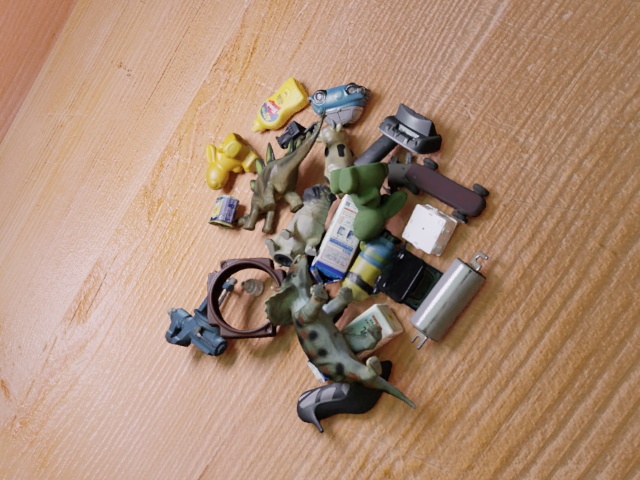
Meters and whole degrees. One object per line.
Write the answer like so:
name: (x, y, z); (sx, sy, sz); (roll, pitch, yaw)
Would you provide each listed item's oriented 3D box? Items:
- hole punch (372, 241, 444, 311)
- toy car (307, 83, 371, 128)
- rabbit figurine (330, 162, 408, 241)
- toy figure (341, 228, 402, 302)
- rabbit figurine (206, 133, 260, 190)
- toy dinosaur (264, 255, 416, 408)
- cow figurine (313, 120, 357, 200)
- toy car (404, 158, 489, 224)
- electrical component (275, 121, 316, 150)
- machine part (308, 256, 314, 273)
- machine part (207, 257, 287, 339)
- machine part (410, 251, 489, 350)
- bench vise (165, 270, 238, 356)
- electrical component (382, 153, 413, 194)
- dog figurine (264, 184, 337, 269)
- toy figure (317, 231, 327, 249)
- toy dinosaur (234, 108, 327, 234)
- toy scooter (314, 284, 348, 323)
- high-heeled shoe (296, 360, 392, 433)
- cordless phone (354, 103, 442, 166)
hole punch: (0.199, 0.088, 1.187); (0.142, 0.092, 0.116); (-61, 34, 6)
toy car: (0.056, -0.347, 1.409); (0.162, 0.109, 0.102); (-6, 95, 22)
rabbit figurine: (0.108, -0.085, 1.216); (0.121, 0.159, 0.170); (5, 104, 63)
toy figure: (0.114, 0.058, 1.243); (0.082, 0.089, 0.180); (41, 103, 41)
rabbit figurine: (-0.284, -0.232, 1.593); (0.173, 0.121, 0.163); (-53, 49, 11)
toy dinosaur: (0.020, 0.216, 1.147); (0.192, 0.131, 0.405); (-40, 77, 41)
cow figurine: (0.042, -0.212, 1.347); (0.085, 0.127, 0.195); (-22, 47, 25)
toy car: (0.279, -0.111, 1.200); (0.202, 0.053, 0.089); (35, 91, 33)
electrical component: (-0.055, -0.291, 1.477); (0.119, 0.074, 0.048); (-41, 57, 24)
machine part: (-0.050, 0.074, 1.355); (0.084, 0.039, 0.139); (-21, 29, 23)
machine part: (-0.184, 0.148, 1.370); (0.202, 0.087, 0.201); (-2, 76, 0)
machine part: (0.267, 0.124, 1.124); (0.079, 0.079, 0.243); (40, 101, 36)
bench vise: (-0.313, 0.199, 1.481); (0.224, 0.128, 0.240); (26, 84, 41)
electrical component: (0.187, -0.155, 1.288); (0.078, 0.045, 0.102); (-4, 74, 5)
dog figurine: (-0.040, -0.033, 1.323); (0.172, 0.121, 0.190); (-30, 26, 47)
toy figure: (-0.003, -0.005, 1.365); (0.058, 0.064, 0.155); (-35, 54, -26)
toy dinosaur: (-0.111, -0.158, 1.416); (0.471, 0.105, 0.198); (-34, 54, 44)
toy scooter: (-0.002, 0.164, 1.290); (0.135, 0.075, 0.184); (-38, 37, 7)
high-heeled shoe: (0.052, 0.338, 1.234); (0.249, 0.086, 0.145); (-40, 23, -2)
cordless phone: (0.176, -0.213, 1.255); (0.184, 0.088, 0.147); (-45, 54, -3)
